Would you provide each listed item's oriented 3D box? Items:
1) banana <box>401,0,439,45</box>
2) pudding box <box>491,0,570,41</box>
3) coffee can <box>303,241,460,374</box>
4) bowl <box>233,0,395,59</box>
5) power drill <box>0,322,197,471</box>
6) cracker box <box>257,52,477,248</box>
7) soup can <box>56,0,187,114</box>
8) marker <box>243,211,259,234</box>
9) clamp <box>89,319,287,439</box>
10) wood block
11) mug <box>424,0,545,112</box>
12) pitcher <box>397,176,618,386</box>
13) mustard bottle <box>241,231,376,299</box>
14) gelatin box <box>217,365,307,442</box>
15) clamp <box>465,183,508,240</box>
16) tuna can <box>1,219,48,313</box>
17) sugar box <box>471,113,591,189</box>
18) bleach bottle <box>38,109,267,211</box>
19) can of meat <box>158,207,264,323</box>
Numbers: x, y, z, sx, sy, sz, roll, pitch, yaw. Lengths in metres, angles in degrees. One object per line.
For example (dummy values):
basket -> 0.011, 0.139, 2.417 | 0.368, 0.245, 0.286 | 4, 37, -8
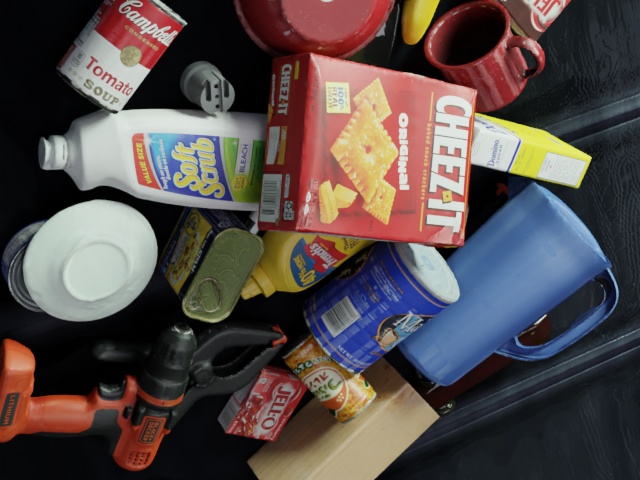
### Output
banana -> 0.136, -0.287, 1.064 | 0.198, 0.037, 0.069 | -50, 129, 4
pudding box -> 0.219, -0.276, 1.120 | 0.090, 0.039, 0.113 | -51, 130, 4
coffee can -> 0.066, 0.065, 1.162 | 0.140, 0.103, 0.102 | -40, 133, 21
bowl -> 0.002, -0.231, 0.978 | 0.162, 0.055, 0.162 | -5, 116, -11
power drill -> -0.228, 0.149, 1.061 | 0.187, 0.057, 0.185 | 11, 118, -23
cracker box -> 0.051, -0.081, 1.032 | 0.213, 0.072, 0.164 | 5, 90, -36
soup can -> -0.173, -0.169, 0.928 | 0.068, 0.069, 0.102 | 33, 98, -40
marker -> -0.095, 0.016, 1.117 | 0.020, 0.020, 0.121 | 33, 98, -40
clamp -> -0.135, 0.149, 1.160 | 0.209, 0.036, 0.164 | -16, 126, -18
wood block -> 0.027, 0.238, 1.278 | 0.206, 0.090, 0.090 | -44, 131, -2
mug -> 0.176, -0.187, 1.102 | 0.081, 0.117, 0.093 | 49, 51, -45
pitcher -> 0.204, 0.061, 1.207 | 0.243, 0.149, 0.144 | -43, 124, 14
mustard bottle -> -0.007, 0.002, 1.135 | 0.191, 0.058, 0.096 | -35, 145, -8
gelatin box -> -0.064, 0.186, 1.227 | 0.073, 0.030, 0.089 | 18, 111, -38
clamp -> 0.212, 0.016, 1.289 | 0.120, 0.039, 0.172 | 5, 118, -33
tuna can -> -0.257, 0.024, 1.013 | 0.086, 0.034, 0.086 | -15, 124, -24
sugar box -> 0.204, -0.105, 1.178 | 0.175, 0.093, 0.048 | 11, 108, -36
bleach bottle -> -0.139, -0.073, 1.010 | 0.250, 0.068, 0.103 | -2, 114, -28
can of meat -> -0.112, 0.017, 1.064 | 0.057, 0.084, 0.102 | 18, 107, -37
